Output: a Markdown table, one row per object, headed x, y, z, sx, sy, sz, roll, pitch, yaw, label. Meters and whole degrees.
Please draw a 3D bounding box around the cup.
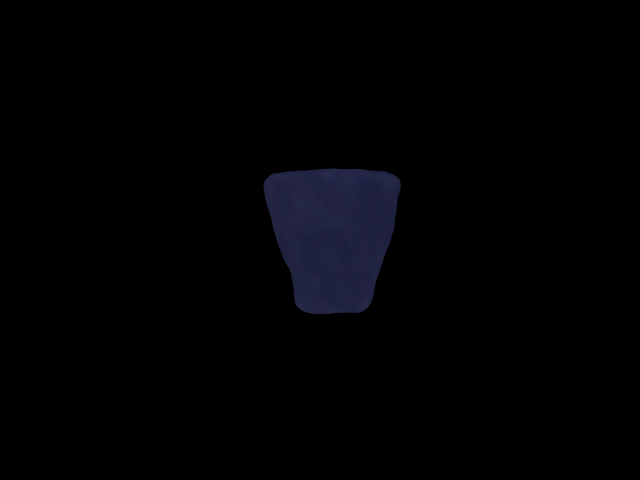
| x | y | z | sx | sy | sz | roll | pitch | yaw | label |
| --- | --- | --- | --- | --- | --- | --- | --- | --- | --- |
| 0.004 | 0.001 | 0.400 | 0.092 | 0.095 | 0.117 | -1 | 2 | -19 | cup |
